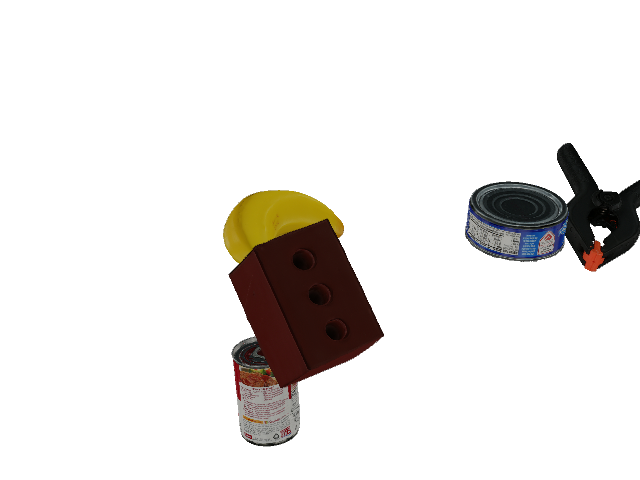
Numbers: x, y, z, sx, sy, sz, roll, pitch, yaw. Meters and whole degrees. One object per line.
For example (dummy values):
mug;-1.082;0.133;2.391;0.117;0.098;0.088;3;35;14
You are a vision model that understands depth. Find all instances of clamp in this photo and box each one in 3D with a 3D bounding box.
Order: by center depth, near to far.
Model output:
clamp;0.288;-0.040;1.117;0.120;0.039;0.171;18;45;21

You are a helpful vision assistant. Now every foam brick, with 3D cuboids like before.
foam brick;-0.009;0.038;0.618;0.052;0.078;0.051;-22;-9;-28

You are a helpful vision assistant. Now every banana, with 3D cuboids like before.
banana;-0.032;-0.008;0.820;0.037;0.069;0.197;-33;3;21

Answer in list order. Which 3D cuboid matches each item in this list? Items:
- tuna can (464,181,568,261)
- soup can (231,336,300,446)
tuna can;0.168;-0.018;0.916;0.086;0.034;0.086;1;30;-1
soup can;-0.058;0.164;1.165;0.068;0.102;0.068;-3;24;1
